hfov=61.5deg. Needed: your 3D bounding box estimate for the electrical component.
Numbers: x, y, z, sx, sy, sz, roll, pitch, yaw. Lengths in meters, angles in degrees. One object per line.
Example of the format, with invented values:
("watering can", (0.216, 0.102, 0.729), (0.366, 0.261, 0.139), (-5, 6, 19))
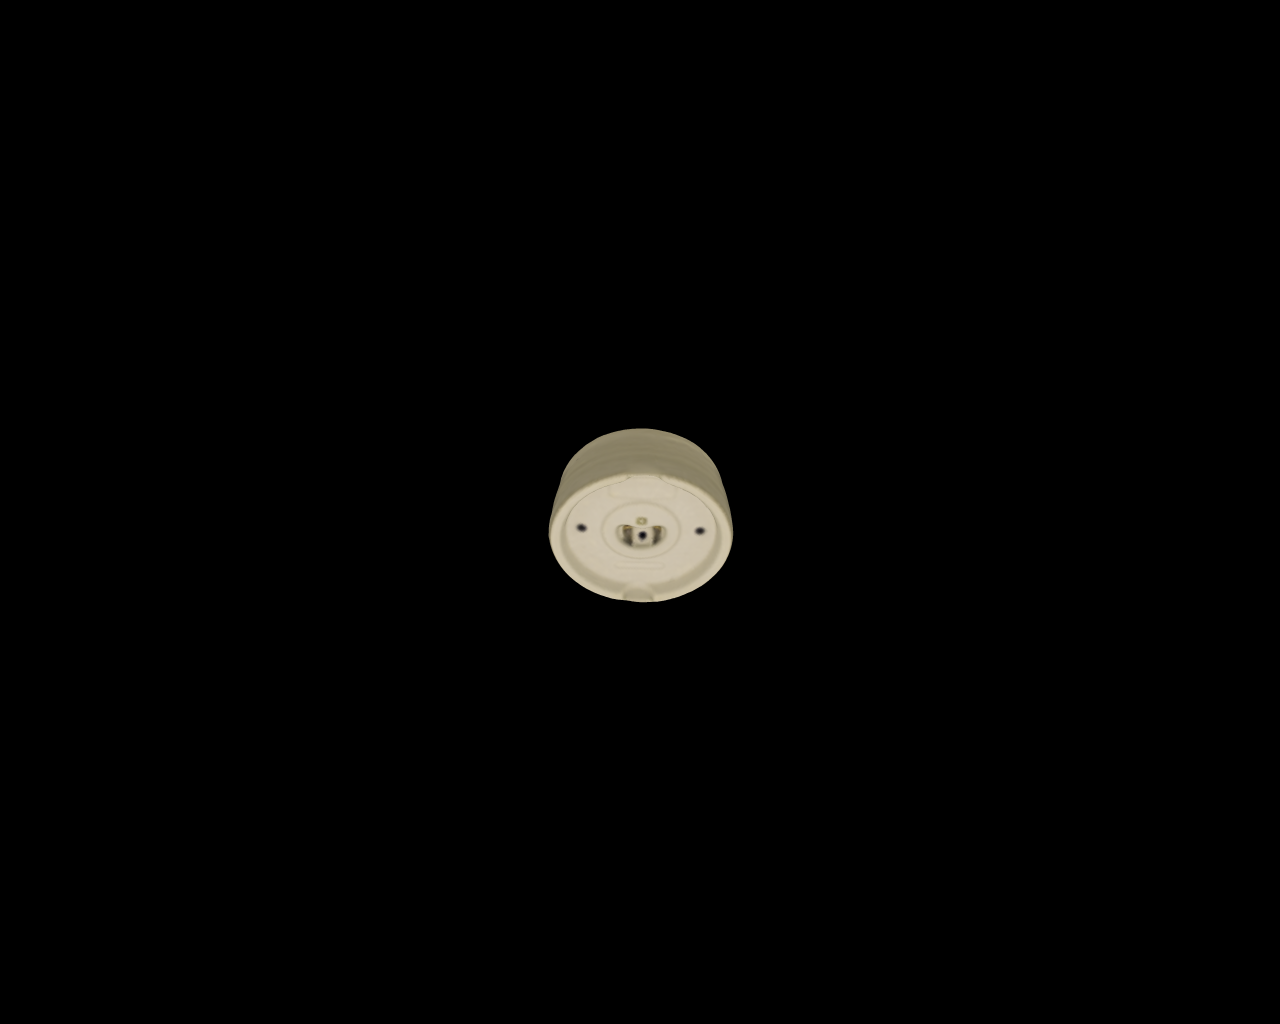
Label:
("electrical component", (0.001, -0.003, 0.650), (0.108, 0.108, 0.060), (0, 43, 0))
